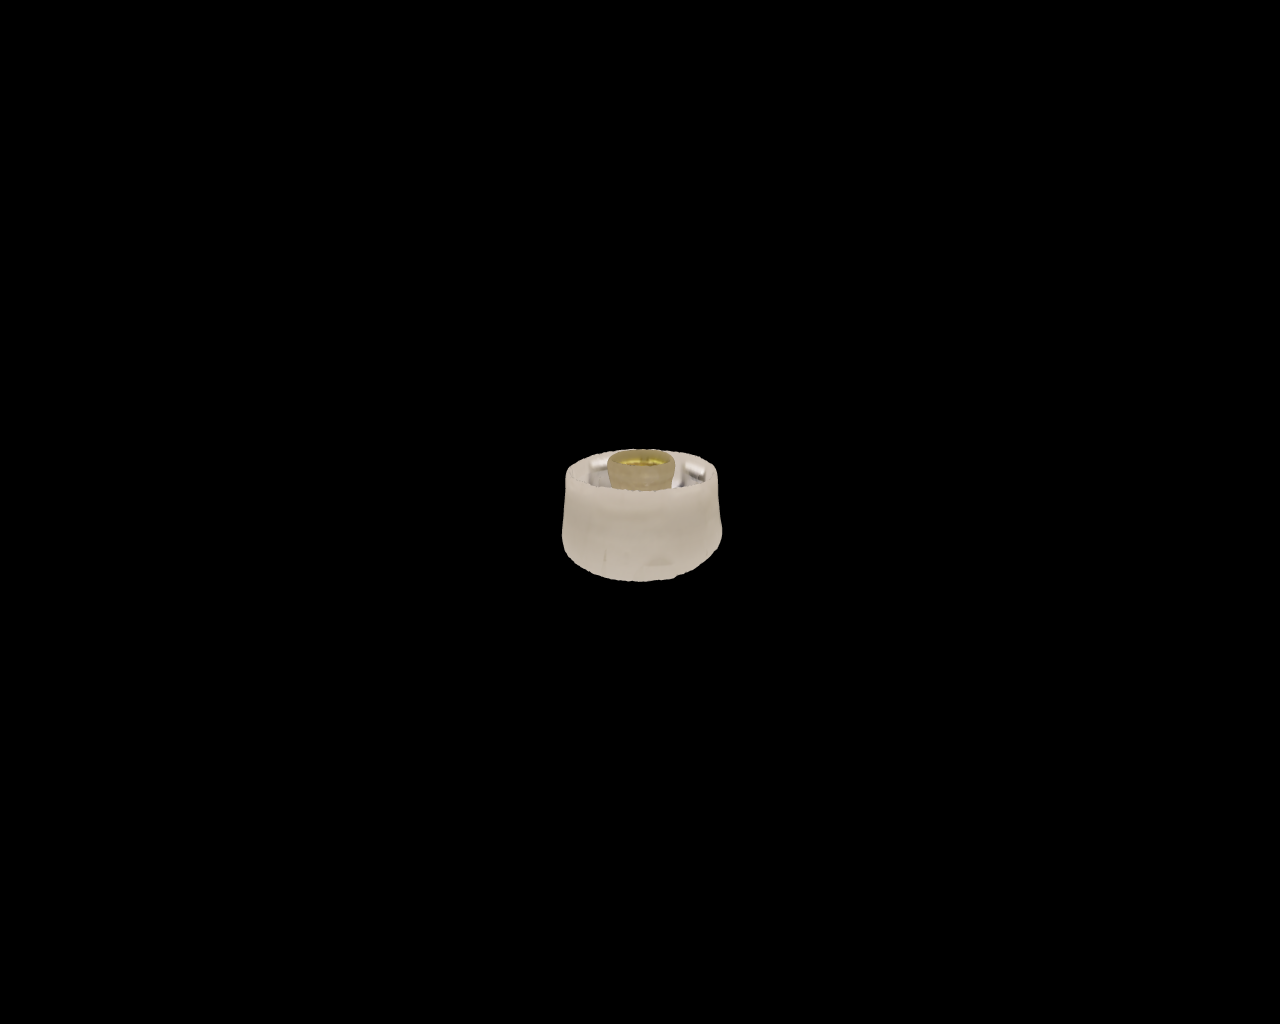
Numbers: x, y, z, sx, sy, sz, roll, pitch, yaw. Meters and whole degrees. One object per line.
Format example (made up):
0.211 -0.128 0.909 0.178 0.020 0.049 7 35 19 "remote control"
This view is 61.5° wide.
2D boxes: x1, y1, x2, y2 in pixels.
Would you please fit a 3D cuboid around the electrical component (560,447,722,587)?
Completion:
0.001 -0.003 0.650 0.099 0.064 0.099 0 18 0 "electrical component"
